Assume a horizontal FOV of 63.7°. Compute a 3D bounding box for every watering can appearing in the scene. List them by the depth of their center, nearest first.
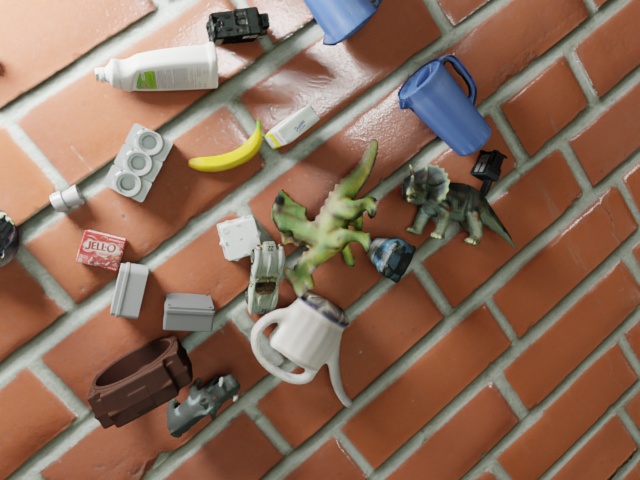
[{"bbox_3d":[-0.005,0.265,1.279,0.344,0.104,0.225,35,85,-22],"label":"watering can"}]

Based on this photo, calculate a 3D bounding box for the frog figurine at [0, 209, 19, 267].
[{"bbox_3d":[-0.704,0.004,1.048,0.158,0.125,0.135,-21,115,23],"label":"frog figurine"}]

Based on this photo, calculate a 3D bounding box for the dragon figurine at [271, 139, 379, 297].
[{"bbox_3d":[0.004,-0.063,1.256,0.242,0.122,0.412,9,84,-10],"label":"dragon figurine"}]
